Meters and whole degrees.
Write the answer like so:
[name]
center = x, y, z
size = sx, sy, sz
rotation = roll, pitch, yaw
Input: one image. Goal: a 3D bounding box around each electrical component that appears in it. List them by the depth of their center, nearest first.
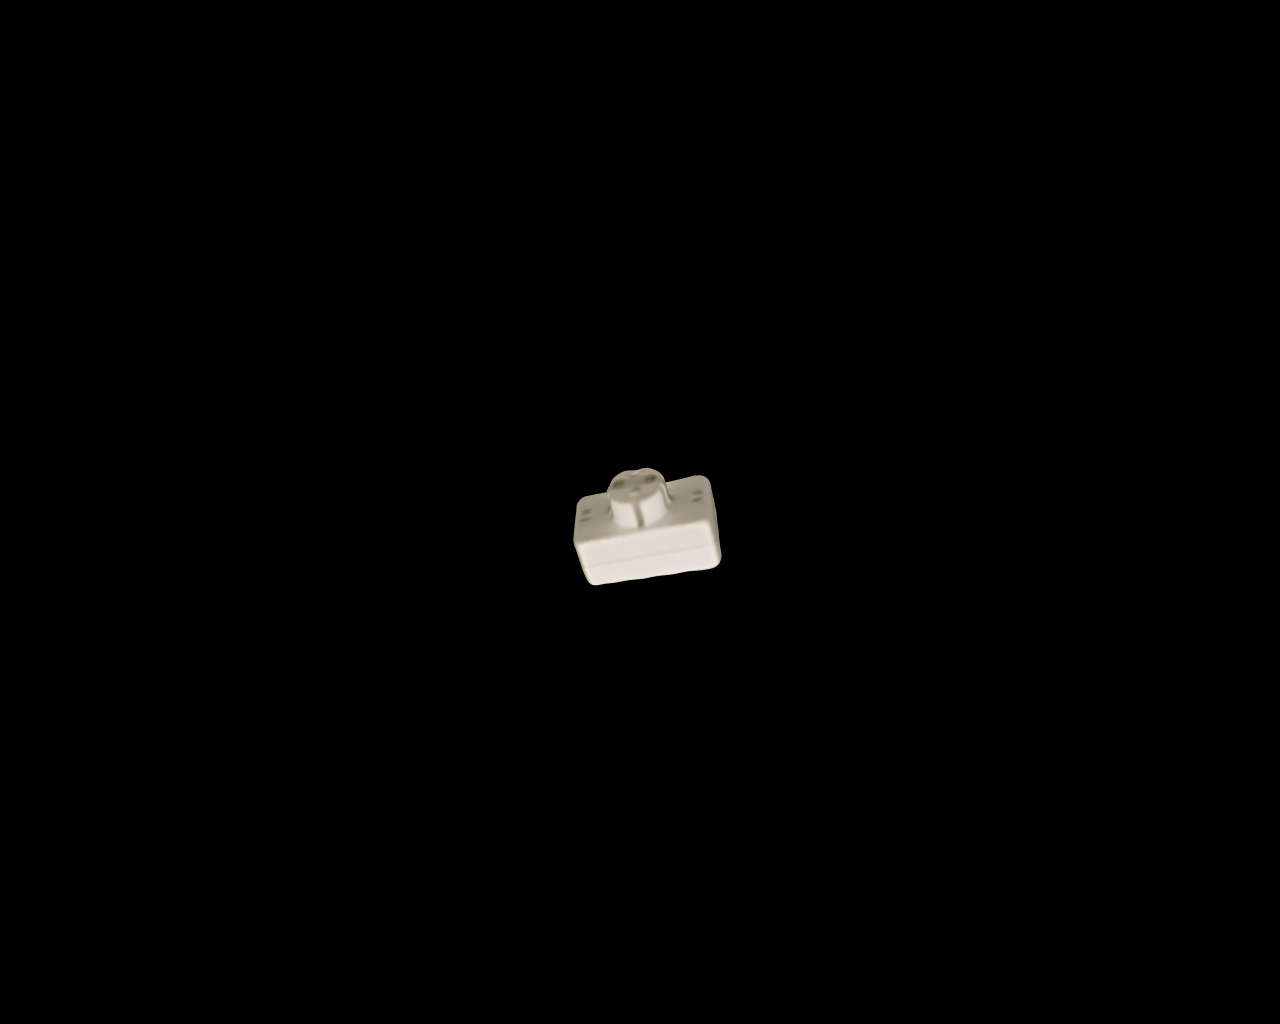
[electrical component]
center = 0.001, -0.003, 0.650
size = 0.083, 0.075, 0.047
rotation = -10, 36, 8
